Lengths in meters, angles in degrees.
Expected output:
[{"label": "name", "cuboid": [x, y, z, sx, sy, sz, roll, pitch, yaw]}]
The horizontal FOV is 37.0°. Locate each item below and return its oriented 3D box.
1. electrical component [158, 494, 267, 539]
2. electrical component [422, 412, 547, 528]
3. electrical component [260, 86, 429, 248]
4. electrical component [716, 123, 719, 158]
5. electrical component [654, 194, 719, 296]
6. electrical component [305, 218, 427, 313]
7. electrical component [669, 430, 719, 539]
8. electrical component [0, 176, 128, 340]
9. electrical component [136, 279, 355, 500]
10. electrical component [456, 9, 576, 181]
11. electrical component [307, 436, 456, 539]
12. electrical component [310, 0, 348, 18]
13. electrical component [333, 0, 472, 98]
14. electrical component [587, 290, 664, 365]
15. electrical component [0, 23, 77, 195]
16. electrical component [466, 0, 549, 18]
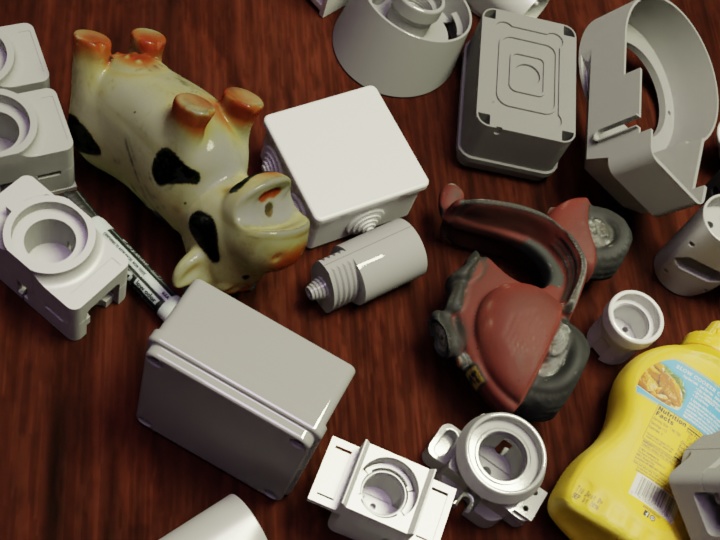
[{"label": "electrical component", "cuboid": [-0.084, 0.180, 0.608, 0.077, 0.044, 0.079, -30, 73, -25]}, {"label": "electrical component", "cuboid": [0.082, 0.123, 0.671, 0.078, 0.057, 0.058, 35, 61, 6]}, {"label": "electrical component", "cuboid": [-0.014, -0.071, 0.753, 0.100, 0.048, 0.099, -20, 69, -22]}, {"label": "electrical component", "cuboid": [0.299, -0.099, 0.838, 0.040, 0.046, 0.040, -4, 74, 15]}, {"label": "electrical component", "cuboid": [0.264, -0.009, 0.772, 0.079, 0.077, 0.043, 26, 60, 1]}, {"label": "electrical component", "cuboid": [0.000, 0.000, 0.723, 0.081, 0.043, 0.043, -25, 71, -24]}, {"label": "electrical component", "cuboid": [0.254, 0.171, 0.651, 0.089, 0.062, 0.150, -26, 96, -36]}, {"label": "electrical component", "cuboid": [-0.194, -0.009, 0.673, 0.089, 0.055, 0.050, 39, 60, 7]}, {"label": "electrical component", "cuboid": [-0.070, 0.073, 0.631, 0.109, 0.108, 0.056, 29, 58, 2]}, {"label": "electrical component", "cuboid": [0.117, -0.131, 0.811, 0.078, 0.057, 0.113, 11, 61, -8]}, {"label": "electrical component", "cuboid": [0.010, 0.138, 0.642, 0.081, 0.063, 0.042, 24, 59, -1]}, {"label": "electrical component", "cuboid": [0.030, -0.291, 0.845, 0.186, 0.105, 0.060, -36, 76, -27]}, {"label": "electrical component", "cuboid": [0.034, -0.188, 0.830, 0.099, 0.064, 0.099, 13, 50, -16]}, {"label": "electrical component", "cuboid": [0.182, 0.041, 0.743, 0.040, 0.046, 0.040, 6, 62, -11]}, {"label": "electrical component", "cuboid": [-0.289, -0.089, 0.689, 0.186, 0.060, 0.105, -16, 68, -20]}, {"label": "electrical component", "cuboid": [0.124, -0.242, 0.877, 0.077, 0.044, 0.079, 44, 62, 11]}]
